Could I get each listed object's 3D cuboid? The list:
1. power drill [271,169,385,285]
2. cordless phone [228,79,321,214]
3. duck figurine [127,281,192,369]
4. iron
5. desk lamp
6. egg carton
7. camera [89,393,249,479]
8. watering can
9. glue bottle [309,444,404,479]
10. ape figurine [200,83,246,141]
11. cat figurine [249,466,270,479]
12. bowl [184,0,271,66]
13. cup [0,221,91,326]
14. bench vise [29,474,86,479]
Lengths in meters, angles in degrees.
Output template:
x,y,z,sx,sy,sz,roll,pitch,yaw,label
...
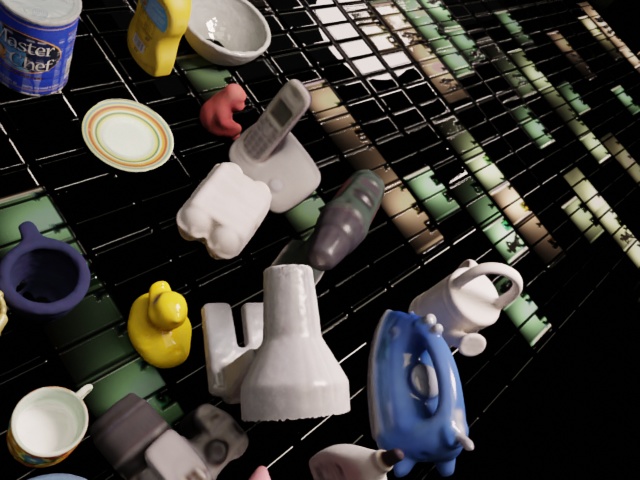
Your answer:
x,y,z,sx,sy,sz,roll,pitch,yaw,label
0.007,0.003,0.807,0.076,0.208,0.230,38,48,-5,power drill
-0.049,-0.142,0.880,0.147,0.184,0.094,50,48,5,cordless phone
-0.189,0.100,0.704,0.078,0.086,0.104,-11,67,-36,duck figurine
0.147,0.194,0.815,0.119,0.141,0.258,10,56,-26,iron
-0.059,0.132,0.679,0.118,0.213,0.203,3,60,-30,desk lamp
-0.137,-0.043,0.839,0.107,0.069,0.150,34,49,-9,egg carton
-0.169,0.224,0.627,0.137,0.100,0.143,47,48,3,camera
0.234,0.101,0.894,0.101,0.193,0.173,9,57,-27,watering can
0.048,0.274,0.681,0.037,0.172,0.078,-12,68,-36,glue bottle
-0.149,-0.214,0.927,0.076,0.092,0.078,19,53,-20,ape figurine
-0.076,0.317,0.613,0.067,0.117,0.128,31,49,-11,cat figurine
-0.177,-0.367,1.020,0.168,0.074,0.167,16,54,-23,bowl
-0.321,0.047,0.650,0.092,0.094,0.117,-16,70,-38,cup
-0.203,0.278,0.491,0.207,0.219,0.122,36,49,-7,bench vise
